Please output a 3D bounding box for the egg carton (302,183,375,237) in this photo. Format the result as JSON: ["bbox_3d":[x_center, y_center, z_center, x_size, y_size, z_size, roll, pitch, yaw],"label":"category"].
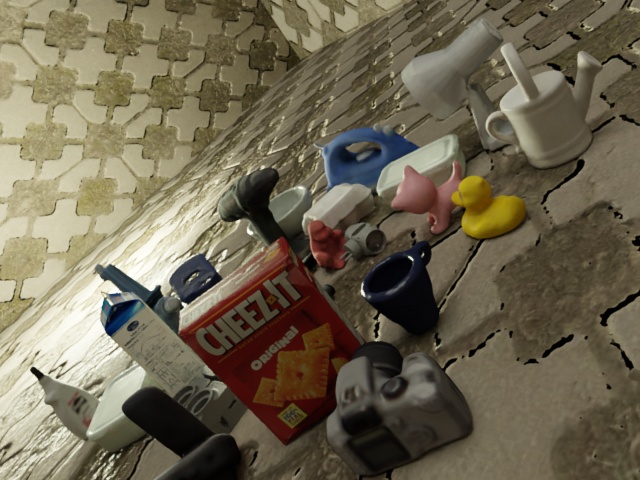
[{"bbox_3d":[0.036,-0.054,1.154,0.150,0.069,0.107,-44,23,-16],"label":"egg carton"}]

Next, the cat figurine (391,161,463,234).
[{"bbox_3d":[0.180,-0.076,0.920,0.127,0.118,0.067,-32,23,13],"label":"cat figurine"}]

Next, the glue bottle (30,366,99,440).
[{"bbox_3d":[-0.492,0.304,1.103,0.037,0.173,0.078,-27,25,23],"label":"glue bottle"}]

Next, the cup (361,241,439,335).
[{"bbox_3d":[0.122,0.068,0.755,0.118,0.095,0.091,-47,24,-22],"label":"cup"}]

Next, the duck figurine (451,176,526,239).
[{"bbox_3d":[0.239,-0.056,0.834,0.104,0.086,0.078,-7,37,51],"label":"duck figurine"}]

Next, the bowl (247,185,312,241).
[{"bbox_3d":[-0.078,-0.045,1.301,0.167,0.075,0.167,-31,23,15],"label":"bowl"}]

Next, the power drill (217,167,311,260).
[{"bbox_3d":[-0.106,-0.045,1.164,0.228,0.209,0.076,-10,35,48],"label":"power drill"}]

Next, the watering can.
[{"bbox_3d":[0.334,-0.218,0.868,0.173,0.194,0.100,-35,23,6],"label":"watering can"}]

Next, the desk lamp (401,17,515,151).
[{"bbox_3d":[0.280,-0.272,1.028,0.202,0.214,0.118,-24,26,30],"label":"desk lamp"}]

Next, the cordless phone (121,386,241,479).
[{"bbox_3d":[-0.201,0.270,0.718,0.147,0.185,0.094,-39,22,-3],"label":"cordless phone"}]

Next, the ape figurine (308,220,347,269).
[{"bbox_3d":[0.010,0.004,1.051,0.078,0.092,0.076,-45,23,-17],"label":"ape figurine"}]

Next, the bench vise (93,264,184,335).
[{"bbox_3d":[-0.370,0.119,1.220,0.207,0.220,0.121,-23,26,31],"label":"bench vise"}]

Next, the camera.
[{"bbox_3d":[0.074,0.162,0.633,0.143,0.101,0.137,-30,23,18],"label":"camera"}]

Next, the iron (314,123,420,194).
[{"bbox_3d":[0.105,-0.183,1.209,0.257,0.142,0.119,-15,31,42],"label":"iron"}]

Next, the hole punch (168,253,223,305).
[{"bbox_3d":[-0.278,0.094,1.303,0.109,0.091,0.101,-41,23,-9],"label":"hole punch"}]
